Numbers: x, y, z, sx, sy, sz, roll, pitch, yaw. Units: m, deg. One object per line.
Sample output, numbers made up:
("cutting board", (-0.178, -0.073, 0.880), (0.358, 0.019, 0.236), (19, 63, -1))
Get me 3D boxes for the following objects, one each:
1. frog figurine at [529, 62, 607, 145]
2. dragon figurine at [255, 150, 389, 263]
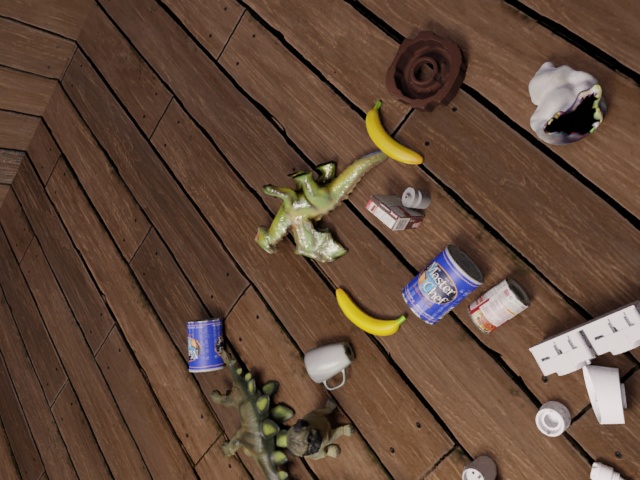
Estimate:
("frog figurine", (0.455, -0.260, 0.978), (0.135, 0.122, 0.163), (-58, 23, 29))
("dragon figurine", (0.004, -0.065, 1.289), (0.408, 0.123, 0.241), (-13, 98, 20))
